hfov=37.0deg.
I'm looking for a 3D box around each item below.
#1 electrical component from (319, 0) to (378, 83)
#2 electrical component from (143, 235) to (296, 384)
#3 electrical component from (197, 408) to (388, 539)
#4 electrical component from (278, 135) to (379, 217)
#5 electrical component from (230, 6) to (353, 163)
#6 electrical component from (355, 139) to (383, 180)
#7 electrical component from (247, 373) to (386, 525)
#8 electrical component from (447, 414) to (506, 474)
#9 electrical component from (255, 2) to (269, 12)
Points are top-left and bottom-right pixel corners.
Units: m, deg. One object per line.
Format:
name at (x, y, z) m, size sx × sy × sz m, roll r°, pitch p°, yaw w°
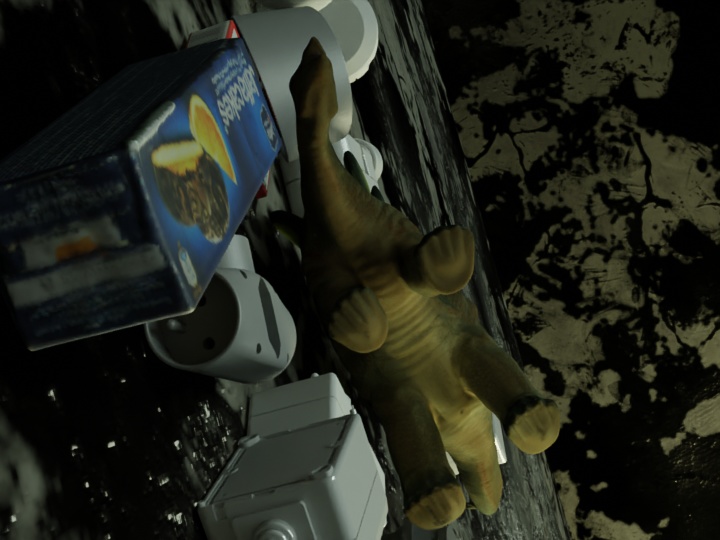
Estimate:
electrical component at (-0.024, -0.190, 0.878) m, size 0.051 × 0.080 × 0.080 m, roll -6°, pitch 80°, yaw -85°
electrical component at (-0.064, 0.009, 0.480) m, size 0.077 × 0.043 × 0.079 m, roll 37°, pitch 39°, yaw -73°
electrical component at (-0.027, 0.111, 0.474) m, size 0.096 × 0.062 × 0.061 m, roll -57°, pitch 130°, yaw -76°
electrical component at (-0.018, -0.056, 0.779) m, size 0.095 × 0.054 × 0.059 m, roll 23°, pitch 52°, yaw -76°
electrical component at (-0.047, -0.121, 0.698) m, size 0.099 × 0.064 × 0.099 m, roll 54°, pitch -25°, yaw 40°
electrical component at (-0.006, -0.092, 0.925) m, size 0.062 × 0.043 × 0.043 m, roll 2°, pitch 73°, yaw -77°
electrical component at (-0.022, 0.088, 0.573) m, size 0.075 × 0.047 × 0.083 m, roll -91°, pitch 162°, yaw -53°
electrical component at (0.067, 0.126, 0.873) m, size 0.047 × 0.083 × 0.075 m, roll -93°, pitch 164°, yaw -48°
electrical component at (-0.049, -0.191, 0.825) m, size 0.061 × 0.035 × 0.035 m, roll 39°, pitch 27°, yaw -26°
